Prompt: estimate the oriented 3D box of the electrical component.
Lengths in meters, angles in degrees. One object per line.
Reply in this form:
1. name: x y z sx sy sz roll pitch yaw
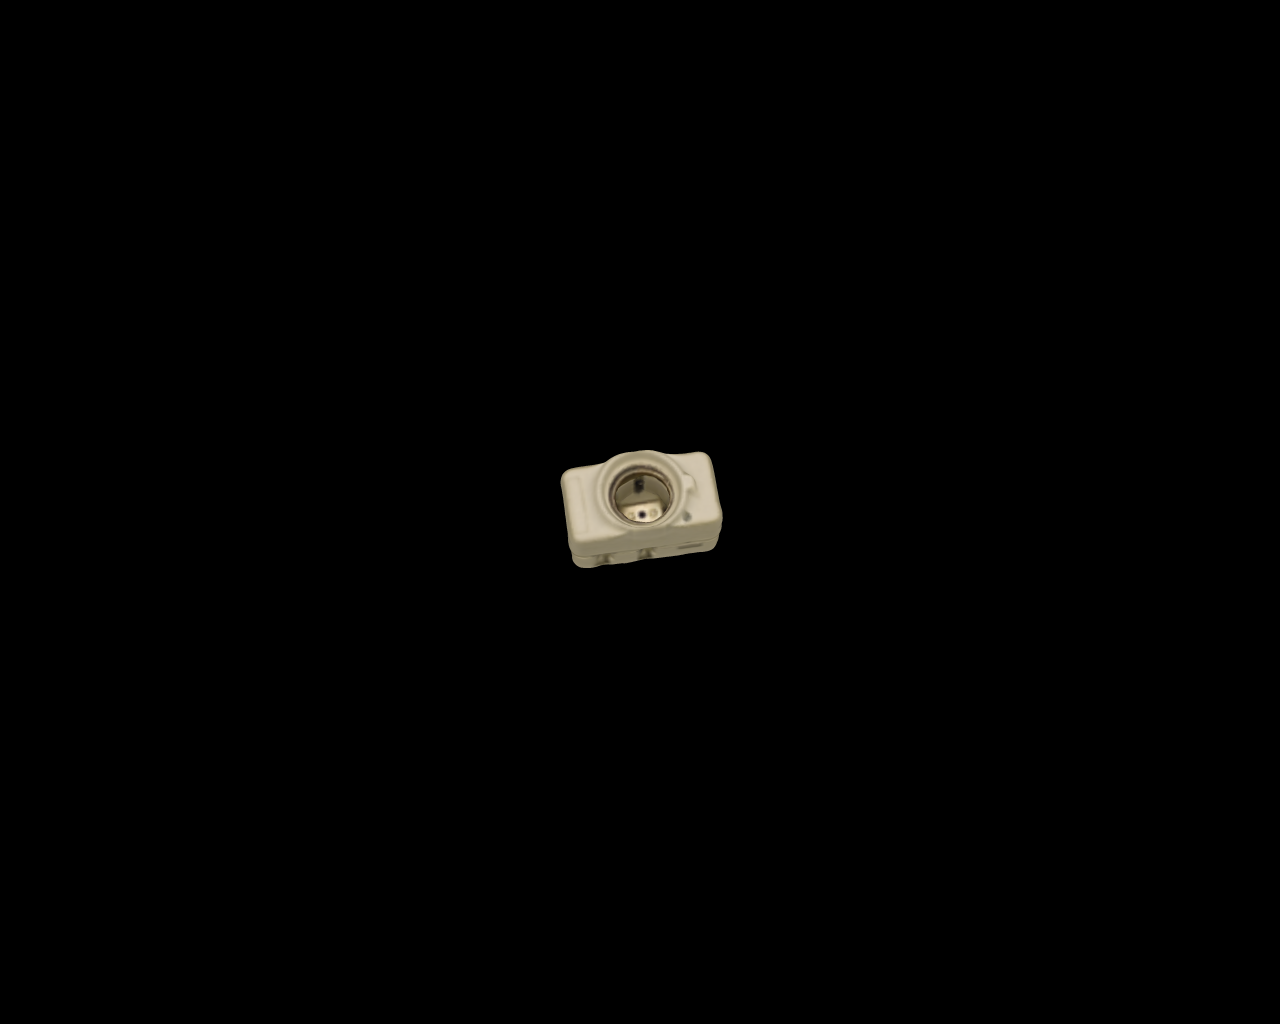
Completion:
1. electrical component: 0.001 -0.003 0.650 0.089 0.050 0.055 -8 -23 -3
